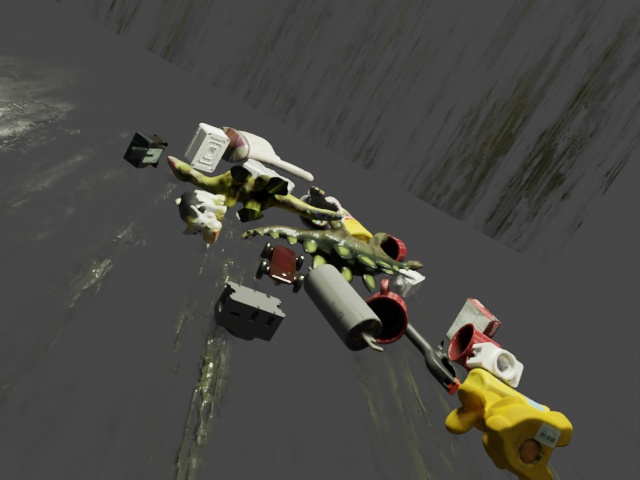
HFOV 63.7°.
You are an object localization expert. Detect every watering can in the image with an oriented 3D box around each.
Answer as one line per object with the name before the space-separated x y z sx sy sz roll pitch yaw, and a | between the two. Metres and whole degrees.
watering can | -0.198 -0.271 1.635 0.224 0.351 0.103 4 -68 -58

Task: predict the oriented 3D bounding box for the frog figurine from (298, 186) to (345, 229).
frog figurine | 0.004 -0.073 1.452 0.158 0.137 0.123 80 -152 -81

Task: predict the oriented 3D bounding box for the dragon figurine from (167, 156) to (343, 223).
dragon figurine | -0.164 -0.118 1.233 0.245 0.409 0.121 -138 66 -69
